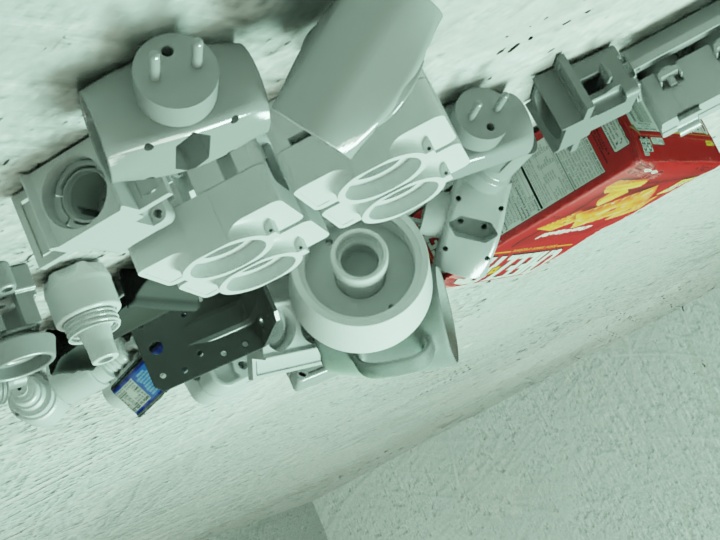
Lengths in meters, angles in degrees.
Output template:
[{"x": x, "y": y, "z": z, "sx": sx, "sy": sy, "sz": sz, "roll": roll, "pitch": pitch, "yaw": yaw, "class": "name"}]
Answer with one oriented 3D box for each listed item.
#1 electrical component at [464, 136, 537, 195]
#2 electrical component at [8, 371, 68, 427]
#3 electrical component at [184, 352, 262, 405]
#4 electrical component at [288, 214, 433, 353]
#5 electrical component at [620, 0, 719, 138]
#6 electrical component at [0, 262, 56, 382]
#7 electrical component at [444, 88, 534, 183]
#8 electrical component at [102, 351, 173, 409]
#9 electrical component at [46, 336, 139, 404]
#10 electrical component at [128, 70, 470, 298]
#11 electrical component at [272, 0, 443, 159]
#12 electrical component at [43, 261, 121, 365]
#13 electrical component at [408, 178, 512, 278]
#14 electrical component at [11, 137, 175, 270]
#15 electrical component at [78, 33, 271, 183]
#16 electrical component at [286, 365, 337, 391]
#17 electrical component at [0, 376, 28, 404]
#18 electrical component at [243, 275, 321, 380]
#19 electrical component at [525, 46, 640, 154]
[{"x": 0.100, "y": -0.083, "z": 0.772, "sx": 0.040, "sy": 0.040, "sz": 0.046, "roll": -12, "pitch": 156, "yaw": -42, "class": "electrical component"}, {"x": -0.255, "y": 0.099, "z": 0.840, "sx": 0.040, "sy": 0.040, "sz": 0.078, "roll": -23, "pitch": 166, "yaw": -7, "class": "electrical component"}, {"x": -0.111, "y": 0.076, "z": 0.950, "sx": 0.095, "sy": 0.053, "sz": 0.059, "roll": -25, "pitch": 169, "yaw": -39, "class": "electrical component"}, {"x": 0.000, "y": 0.000, "z": 0.778, "sx": 0.108, "sy": 0.108, "sz": 0.060, "roll": -23, "pitch": 160, "yaw": -8, "class": "electrical component"}, {"x": 0.250, "y": -0.146, "z": 0.739, "sx": 0.121, "sy": 0.063, "sz": 0.079, "roll": -28, "pitch": 166, "yaw": 12, "class": "electrical component"}, {"x": -0.211, "y": 0.034, "z": 0.642, "sx": 0.048, "sy": 0.055, "sz": 0.066, "roll": -16, "pitch": 163, "yaw": -33, "class": "electrical component"}, {"x": 0.073, "y": -0.091, "z": 0.688, "sx": 0.077, "sy": 0.043, "sz": 0.079, "roll": -20, "pitch": 165, "yaw": -18, "class": "electrical component"}, {"x": -0.193, "y": 0.095, "z": 0.930, "sx": 0.065, "sy": 0.044, "sz": 0.044, "roll": -29, "pitch": 166, "yaw": 37, "class": "electrical component"}, {"x": -0.204, "y": 0.072, "z": 0.827, "sx": 0.078, "sy": 0.040, "sz": 0.040, "roll": -27, "pitch": 166, "yaw": 11, "class": "electrical component"}, {"x": -0.036, "y": -0.050, "z": 0.621, "sx": 0.186, "sy": 0.060, "sz": 0.105, "roll": -27, "pitch": 166, "yaw": 9, "class": "electrical component"}, {"x": -0.006, "y": -0.098, "z": 0.502, "sx": 0.077, "sy": 0.044, "sz": 0.079, "roll": -57, "pitch": -159, "yaw": 4, "class": "electrical component"}, {"x": -0.171, "y": 0.029, "z": 0.677, "sx": 0.043, "sy": 0.062, "sz": 0.043, "roll": -23, "pitch": 166, "yaw": -6, "class": "electrical component"}, {"x": 0.069, "y": -0.041, "z": 0.826, "sx": 0.079, "sy": 0.077, "sz": 0.043, "roll": 13, "pitch": -162, "yaw": -1, "class": "electrical component"}, {"x": -0.131, "y": -0.036, "z": 0.551, "sx": 0.081, "sy": 0.042, "sz": 0.064, "roll": -28, "pitch": 167, "yaw": 14, "class": "electrical component"}, {"x": -0.082, "y": -0.078, "z": 0.475, "sx": 0.077, "sy": 0.043, "sz": 0.079, "roll": -21, "pitch": 165, "yaw": -16, "class": "electrical component"}, {"x": -0.045, "y": 0.078, "z": 1.073, "sx": 0.096, "sy": 0.061, "sz": 0.061, "roll": -21, "pitch": 166, "yaw": -15, "class": "electrical component"}, {"x": -0.264, "y": 0.080, "z": 0.749, "sx": 0.062, "sy": 0.043, "sz": 0.043, "roll": -13, "pitch": 162, "yaw": -42, "class": "electrical component"}, {"x": -0.058, "y": 0.042, "z": 0.898, "sx": 0.063, "sy": 0.078, "sz": 0.121, "roll": 2, "pitch": -174, "yaw": 40, "class": "electrical component"}, {"x": 0.152, "y": -0.117, "z": 0.728, "sx": 0.064, "sy": 0.042, "sz": 0.081, "roll": -25, "pitch": 167, "yaw": -4, "class": "electrical component"}]
